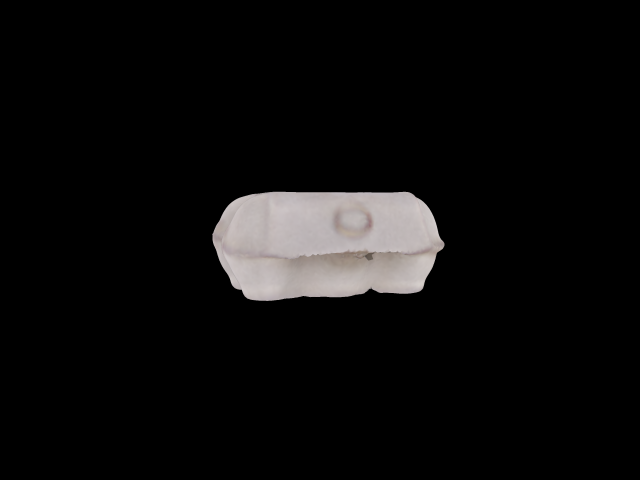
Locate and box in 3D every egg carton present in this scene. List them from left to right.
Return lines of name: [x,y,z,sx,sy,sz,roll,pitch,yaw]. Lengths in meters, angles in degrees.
egg carton: [0.004,0.001,0.400,0.150,0.069,0.107,-1,4,-19]
